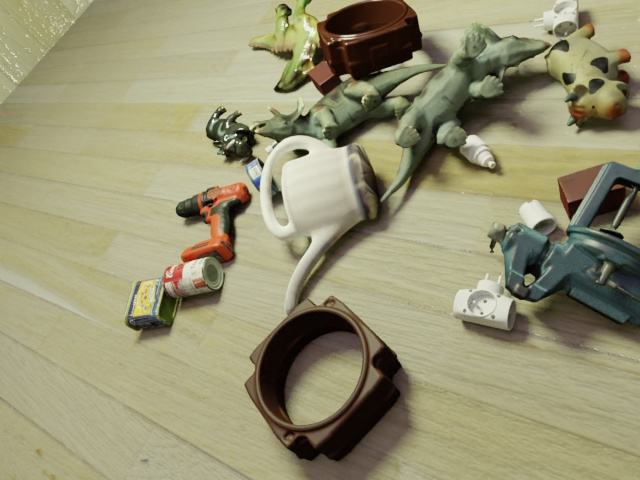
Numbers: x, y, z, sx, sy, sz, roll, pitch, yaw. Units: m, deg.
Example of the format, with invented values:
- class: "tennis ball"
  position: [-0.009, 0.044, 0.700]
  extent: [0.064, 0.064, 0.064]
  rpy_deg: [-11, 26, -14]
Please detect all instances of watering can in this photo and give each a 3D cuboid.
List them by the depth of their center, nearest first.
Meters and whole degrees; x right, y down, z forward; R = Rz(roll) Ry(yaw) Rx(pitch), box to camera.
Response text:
- class: "watering can"
  position: [0.003, -0.048, 0.948]
  extent: [0.223, 0.102, 0.353]
  rpy_deg: [-15, 68, 12]

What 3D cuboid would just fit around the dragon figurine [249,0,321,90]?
- class: "dragon figurine"
  position: [-0.076, -0.496, 1.343]
  extent: [0.408, 0.121, 0.247]
  rpy_deg: [-9, 58, 44]
